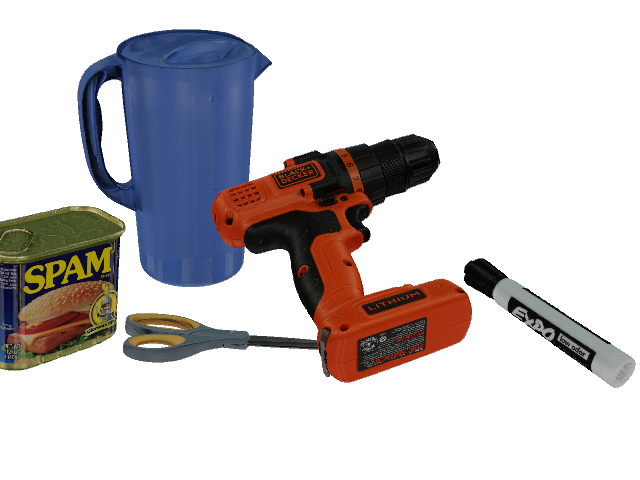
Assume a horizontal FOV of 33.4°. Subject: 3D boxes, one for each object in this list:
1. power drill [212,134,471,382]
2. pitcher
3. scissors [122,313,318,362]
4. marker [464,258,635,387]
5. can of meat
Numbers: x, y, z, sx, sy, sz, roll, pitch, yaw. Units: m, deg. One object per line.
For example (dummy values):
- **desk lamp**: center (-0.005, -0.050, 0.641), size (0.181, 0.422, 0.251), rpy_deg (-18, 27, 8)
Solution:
- **power drill**: center (0.033, 0.003, 0.772), size (0.184, 0.057, 0.188), rpy_deg (-20, 46, -13)
- **pitcher**: center (-0.140, -0.079, 1.058), size (0.149, 0.243, 0.144), rpy_deg (12, 27, 20)
- **scissors**: center (-0.087, 0.094, 0.953), size (0.202, 0.016, 0.096), rpy_deg (8, 18, 14)
- **marker**: center (0.125, 0.043, 0.606), size (0.020, 0.020, 0.121), rpy_deg (0, 27, -41)
- **can of meat**: center (-0.183, 0.031, 0.718), size (0.058, 0.084, 0.101), rpy_deg (24, 28, 37)
